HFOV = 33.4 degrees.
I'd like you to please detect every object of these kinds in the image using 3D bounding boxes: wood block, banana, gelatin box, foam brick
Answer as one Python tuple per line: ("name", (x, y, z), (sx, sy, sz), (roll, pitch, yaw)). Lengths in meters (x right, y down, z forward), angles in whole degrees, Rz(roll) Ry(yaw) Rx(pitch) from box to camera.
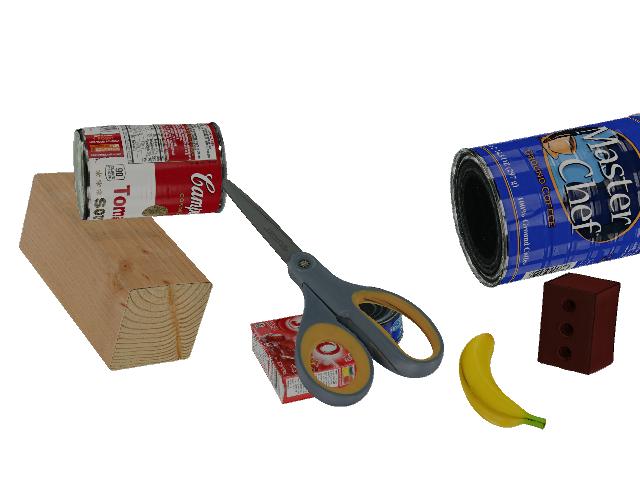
("wood block", (-0.203, 0.023, 1.033), (0.090, 0.091, 0.206), (-4, 35, -41))
("banana", (0.196, 0.165, 1.247), (0.069, 0.037, 0.198), (10, 24, -15))
("gelatin box", (-0.011, 0.093, 0.883), (0.073, 0.030, 0.089), (-9, 28, -17))
("foam brick", (0.231, 0.074, 0.956), (0.053, 0.078, 0.051), (12, 18, 38))

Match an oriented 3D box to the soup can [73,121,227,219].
("soup can", (-0.125, -0.051, 0.779), (0.102, 0.068, 0.069), (-4, 1, -18))

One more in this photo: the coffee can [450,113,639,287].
("coffee can", (0.178, -0.030, 0.776), (0.140, 0.103, 0.103), (-12, 2, -10))

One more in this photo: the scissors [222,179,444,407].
("scissors", (-0.017, 0.033, 0.660), (0.202, 0.016, 0.096), (32, 54, 25))

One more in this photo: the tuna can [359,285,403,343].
("tuna can", (0.042, 0.081, 1.093), (0.086, 0.034, 0.086), (-3, 27, 1))
